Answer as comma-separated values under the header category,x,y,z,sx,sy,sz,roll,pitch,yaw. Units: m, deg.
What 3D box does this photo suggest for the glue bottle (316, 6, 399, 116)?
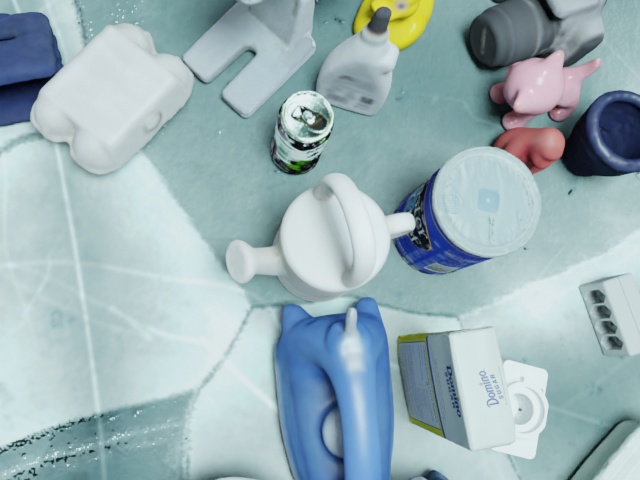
category,x,y,z,sx,sy,sz,roll,pitch,yaw
glue bottle,0.044,-0.180,0.572,0.078,0.173,0.037,17,77,-5

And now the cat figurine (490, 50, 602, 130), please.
category,x,y,z,sx,sy,sz,roll,pitch,yaw
cat figurine,0.249,-0.171,0.632,0.128,0.117,0.067,-19,83,-12

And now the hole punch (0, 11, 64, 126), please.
category,x,y,z,sx,sy,sz,roll,pitch,yaw
hole punch,-0.311,-0.175,0.556,0.109,0.091,0.101,-17,83,-12

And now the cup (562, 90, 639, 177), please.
category,x,y,z,sx,sy,sz,roll,pitch,yaw
cup,0.327,-0.117,0.647,0.118,0.095,0.091,-39,88,-13

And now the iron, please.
category,x,y,z,sx,sy,sz,roll,pitch,yaw
iron,0.028,0.180,0.520,0.119,0.141,0.258,-5,81,-10

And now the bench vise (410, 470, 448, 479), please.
category,x,y,z,sx,sy,sz,roll,pitch,yaw
bench vise,0.161,0.291,0.482,0.207,0.219,0.121,21,77,-5

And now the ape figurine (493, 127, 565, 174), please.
category,x,y,z,sx,sy,sz,roll,pitch,yaw
ape figurine,0.232,-0.095,0.629,0.078,0.092,0.076,-10,81,-11

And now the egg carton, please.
category,x,y,z,sx,sy,sz,roll,pitch,yaw
egg carton,-0.206,-0.142,0.578,0.107,0.069,0.150,38,76,-1

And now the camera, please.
category,x,y,z,sx,sy,sz,roll,pitch,yaw
camera,0.241,-0.267,0.657,0.137,0.100,0.143,-22,84,-12

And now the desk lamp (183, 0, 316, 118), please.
category,x,y,z,sx,sy,sz,roll,pitch,yaw
desk lamp,-0.033,-0.250,0.552,0.118,0.213,0.203,40,76,0

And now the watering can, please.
category,x,y,z,sx,sy,sz,roll,pitch,yaw
watering can,0.006,0.004,0.522,0.173,0.194,0.101,-37,87,-13

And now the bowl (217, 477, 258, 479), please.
category,x,y,z,sx,sy,sz,roll,pitch,yaw
bowl,-0.079,0.295,0.517,0.167,0.074,0.167,2,80,-9

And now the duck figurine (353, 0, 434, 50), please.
category,x,y,z,sx,sy,sz,roll,pitch,yaw
duck figurine,0.090,-0.267,0.640,0.105,0.086,0.077,-38,87,-13
